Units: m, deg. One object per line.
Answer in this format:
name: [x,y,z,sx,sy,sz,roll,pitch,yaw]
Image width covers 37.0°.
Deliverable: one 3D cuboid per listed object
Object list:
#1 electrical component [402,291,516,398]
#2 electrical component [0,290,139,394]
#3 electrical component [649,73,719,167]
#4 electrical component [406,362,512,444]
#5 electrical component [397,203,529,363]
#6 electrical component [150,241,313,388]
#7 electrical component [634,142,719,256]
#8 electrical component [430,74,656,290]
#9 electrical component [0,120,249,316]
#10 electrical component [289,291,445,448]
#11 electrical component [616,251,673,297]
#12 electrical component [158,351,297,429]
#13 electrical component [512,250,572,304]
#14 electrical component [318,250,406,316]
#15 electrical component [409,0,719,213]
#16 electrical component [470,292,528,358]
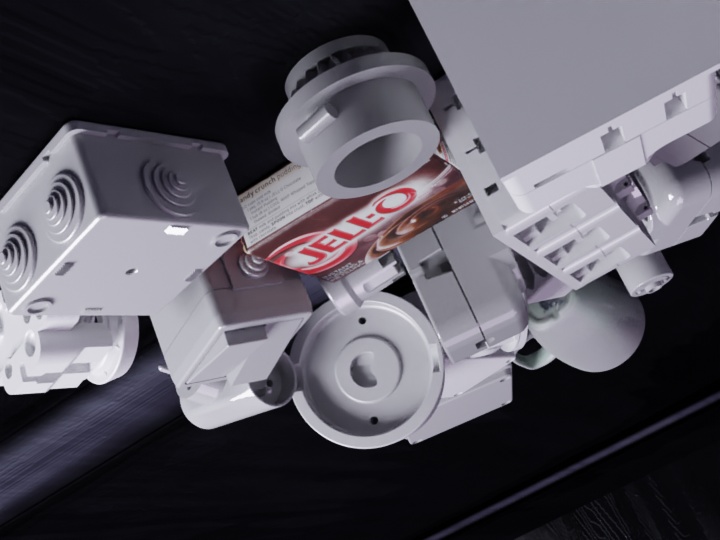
electrical component: [0.059,0.061,0.841,0.078,0.057,0.113,-38,154,33]
electrical component: [-0.153,0.032,0.558,0.057,0.058,0.078,1,148,-41]
electrical component: [0.155,-0.097,0.563,0.061,0.061,0.096,-35,156,27]
electrical component: [0.077,0.100,0.953,0.109,0.056,0.108,-23,159,-1]
electrical component: [0.061,-0.001,0.648,0.059,0.095,0.053,-25,158,4]
electrical component: [-0.072,0.024,0.617,0.062,0.061,0.096,-8,154,-34]
electrical component: [0.208,-0.053,0.732,0.059,0.053,0.095,-19,158,-13]
electrical component: [0.103,-0.054,0.573,0.062,0.089,0.150,-31,157,18]
electrical component: [-0.111,-0.019,0.494,0.100,0.048,0.100,3,147,-48]
electrical component: [0.009,0.072,0.757,0.108,0.108,0.060,-25,165,5]
electrical component: [0.205,-0.013,0.806,0.044,0.065,0.044,-20,158,-8]
electrical component: [-0.097,0.074,0.726,0.079,0.043,0.077,25,147,-36]
electrical component: [0.154,-0.016,0.771,0.077,0.047,0.065,-10,155,-32]
electrical component: [0.000,0.000,0.665,0.046,0.040,0.040,-31,158,6]
electrical component: [0.123,-0.114,0.432,0.186,0.105,0.060,-28,158,10]
electrical component: [0.080,0.021,0.741,0.051,0.080,0.080,-13,157,-11]
